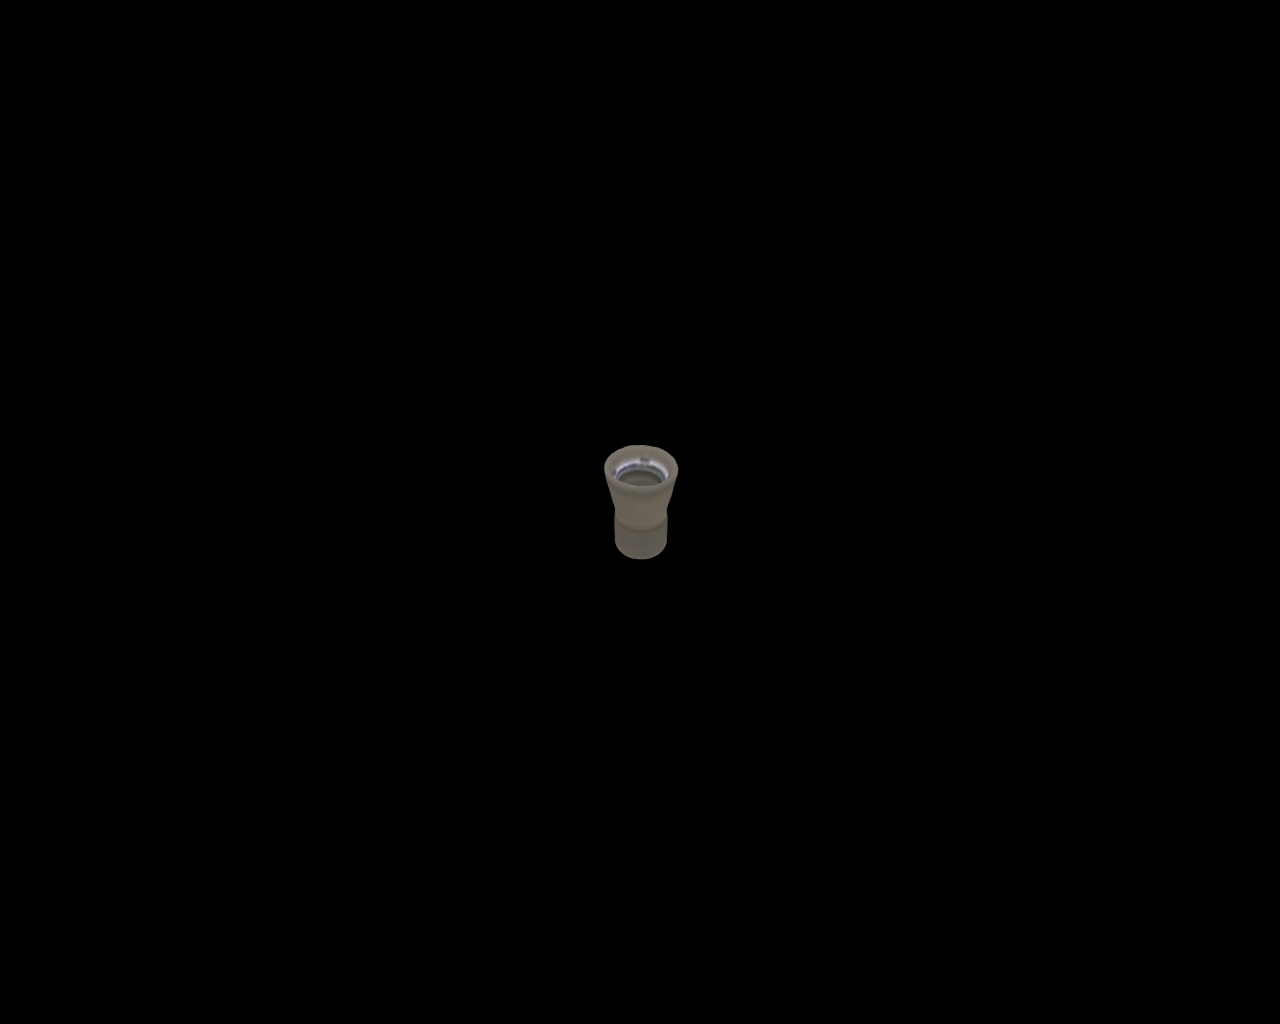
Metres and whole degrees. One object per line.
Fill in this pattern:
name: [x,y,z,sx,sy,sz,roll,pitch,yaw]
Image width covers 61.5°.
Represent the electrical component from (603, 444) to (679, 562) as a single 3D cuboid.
electrical component: [0.001,-0.003,0.650,0.044,0.065,0.044,0,39,0]
